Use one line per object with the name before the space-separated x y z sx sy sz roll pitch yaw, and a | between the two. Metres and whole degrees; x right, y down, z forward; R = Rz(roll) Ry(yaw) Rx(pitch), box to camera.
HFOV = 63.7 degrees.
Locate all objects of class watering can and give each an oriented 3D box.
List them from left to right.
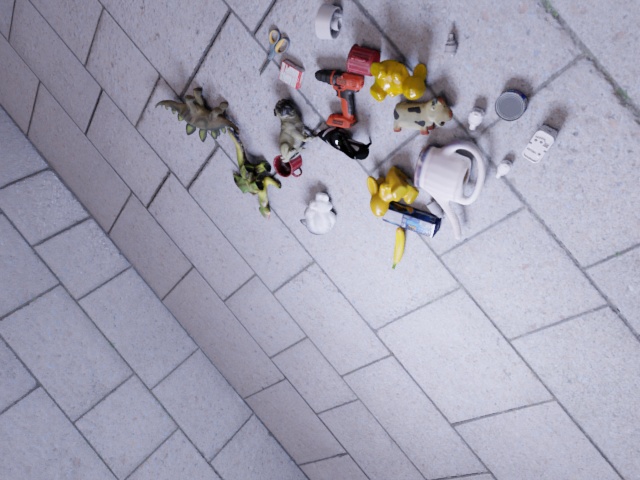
watering can | 0.405 -0.172 1.666 0.226 0.106 0.339 26 130 24

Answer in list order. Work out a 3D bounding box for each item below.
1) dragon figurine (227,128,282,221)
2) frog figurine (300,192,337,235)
dragon figurine | -0.310 -0.267 2.184 0.240 0.124 0.408 -22 103 53
frog figurine | 0.006 -0.102 2.028 0.137 0.126 0.156 19 126 -15
